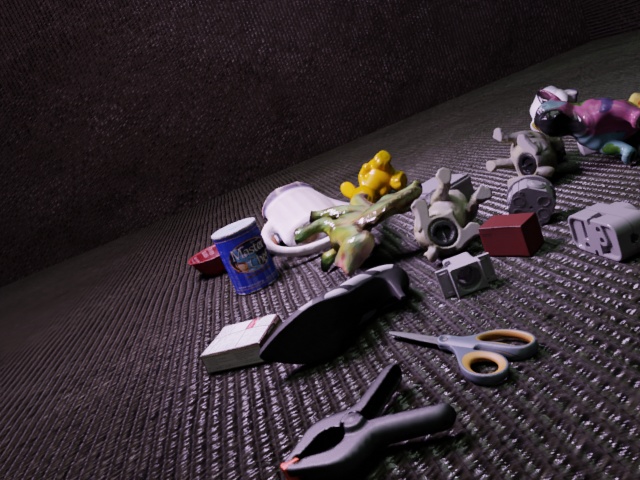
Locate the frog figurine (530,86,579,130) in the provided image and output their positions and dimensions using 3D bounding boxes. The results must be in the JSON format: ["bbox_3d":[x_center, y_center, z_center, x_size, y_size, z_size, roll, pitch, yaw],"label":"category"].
[{"bbox_3d":[0.623,-0.339,1.395,0.162,0.123,0.134,-44,-9,-35],"label":"frog figurine"}]

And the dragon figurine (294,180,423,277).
[{"bbox_3d":[0.101,-0.049,1.019,0.240,0.121,0.418,-21,19,35],"label":"dragon figurine"}]

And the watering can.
[{"bbox_3d":[0.004,-0.064,1.266,0.350,0.101,0.228,-22,43,-22],"label":"watering can"}]
